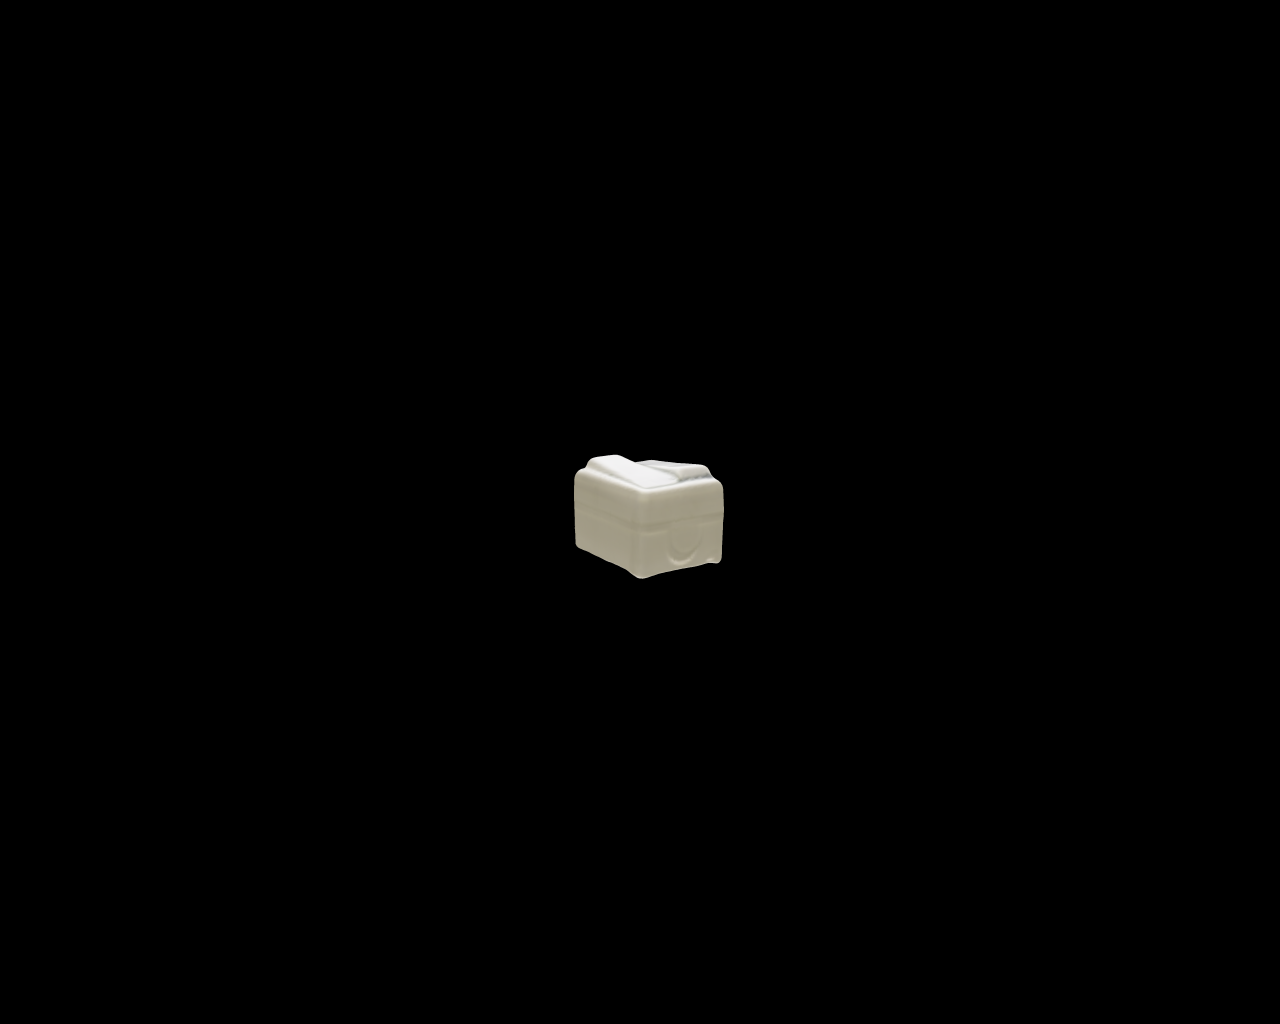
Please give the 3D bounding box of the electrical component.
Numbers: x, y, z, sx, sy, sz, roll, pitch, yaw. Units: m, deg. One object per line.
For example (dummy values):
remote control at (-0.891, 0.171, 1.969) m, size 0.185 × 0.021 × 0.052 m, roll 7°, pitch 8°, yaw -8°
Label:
electrical component at (0.001, -0.003, 0.650) m, size 0.062 × 0.061 × 0.096 m, roll -8°, pitch 16°, yaw -31°
